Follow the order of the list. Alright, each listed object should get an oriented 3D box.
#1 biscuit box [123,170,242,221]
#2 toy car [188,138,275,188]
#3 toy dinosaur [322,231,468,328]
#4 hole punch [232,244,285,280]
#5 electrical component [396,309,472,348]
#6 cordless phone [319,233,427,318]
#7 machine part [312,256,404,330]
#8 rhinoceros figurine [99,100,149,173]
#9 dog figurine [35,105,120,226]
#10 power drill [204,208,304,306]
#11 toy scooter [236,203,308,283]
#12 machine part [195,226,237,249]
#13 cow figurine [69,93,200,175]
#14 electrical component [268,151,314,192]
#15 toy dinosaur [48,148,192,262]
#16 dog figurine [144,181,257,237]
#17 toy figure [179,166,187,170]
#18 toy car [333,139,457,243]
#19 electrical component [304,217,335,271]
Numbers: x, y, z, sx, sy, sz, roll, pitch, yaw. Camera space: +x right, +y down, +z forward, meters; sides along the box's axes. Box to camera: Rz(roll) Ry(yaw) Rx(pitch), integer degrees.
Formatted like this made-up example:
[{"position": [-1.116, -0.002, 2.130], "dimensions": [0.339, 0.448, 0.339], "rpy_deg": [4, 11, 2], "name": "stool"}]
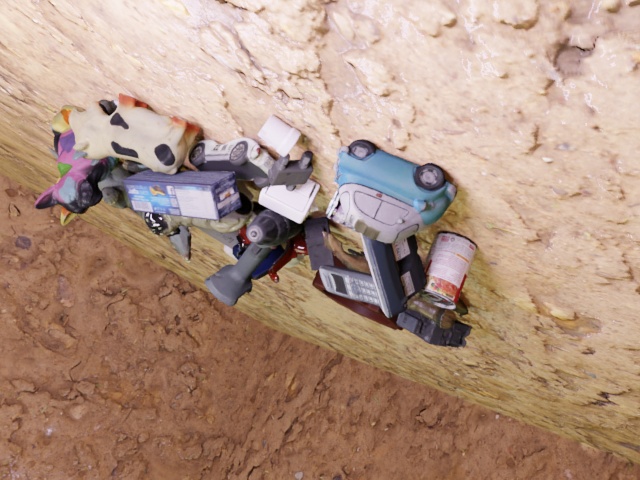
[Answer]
[{"position": [-0.224, -0.076, 0.864], "dimensions": [0.203, 0.063, 0.059], "rpy_deg": [8, 120, 32], "name": "biscuit box"}, {"position": [-0.141, -0.127, 0.869], "dimensions": [0.202, 0.056, 0.073], "rpy_deg": [7, 154, 44], "name": "toy car"}, {"position": [0.170, 0.084, 1.011], "dimensions": [0.471, 0.105, 0.199], "rpy_deg": [29, 173, -33], "name": "toy dinosaur"}, {"position": [-0.141, 0.017, 1.225], "dimensions": [0.116, 0.142, 0.092], "rpy_deg": [30, 149, 59], "name": "hole punch"}, {"position": [0.231, 0.179, 1.135], "dimensions": [0.134, 0.058, 0.115], "rpy_deg": [16, -178, -29], "name": "electrical component"}, {"position": [0.057, 0.031, 0.814], "dimensions": [0.184, 0.089, 0.146], "rpy_deg": [5, 120, 49], "name": "cordless phone"}, {"position": [0.101, 0.118, 1.223], "dimensions": [0.201, 0.087, 0.201], "rpy_deg": [19, 167, 40], "name": "machine part"}, {"position": [-0.350, -0.182, 0.977], "dimensions": [0.112, 0.073, 0.190], "rpy_deg": [19, 164, 25], "name": "rhinoceros figurine"}, {"position": [-0.479, -0.142, 1.042], "dimensions": [0.192, 0.219, 0.108], "rpy_deg": [18, 160, 22], "name": "dog figurine"}, {"position": [-0.122, 0.021, 0.970], "dimensions": [0.086, 0.207, 0.232], "rpy_deg": [37, -157, 5], "name": "power drill"}, {"position": [-0.102, 0.010, 1.112], "dimensions": [0.184, 0.135, 0.075], "rpy_deg": [24, 166, 9], "name": "toy scooter"}, {"position": [-0.245, -0.045, 1.259], "dimensions": [0.243, 0.079, 0.079], "rpy_deg": [36, 161, -32], "name": "machine part"}, {"position": [-0.304, -0.161, 0.851], "dimensions": [0.195, 0.127, 0.085], "rpy_deg": [22, -178, 5], "name": "cow figurine"}, {"position": [-0.046, -0.099, 0.796], "dimensions": [0.063, 0.021, 0.094], "rpy_deg": [-7, 157, -24], "name": "electrical component"}, {"position": [-0.462, -0.108, 1.341], "dimensions": [0.405, 0.131, 0.192], "rpy_deg": [34, 163, -9], "name": "toy dinosaur"}, {"position": [-0.228, -0.045, 1.019], "dimensions": [0.172, 0.121, 0.190], "rpy_deg": [44, 132, -9], "name": "dog figurine"}, {"position": [-0.255, -0.101, 1.089], "dimensions": [0.180, 0.082, 0.089], "rpy_deg": [27, 153, 11], "name": "toy figure"}, {"position": [0.083, -0.051, 0.681], "dimensions": [0.162, 0.103, 0.109], "rpy_deg": [23, 164, 1], "name": "toy car"}, {"position": [-0.002, -0.003, 1.012], "dimensions": [0.048, 0.119, 0.074], "rpy_deg": [-8, 118, 3], "name": "electrical component"}]
